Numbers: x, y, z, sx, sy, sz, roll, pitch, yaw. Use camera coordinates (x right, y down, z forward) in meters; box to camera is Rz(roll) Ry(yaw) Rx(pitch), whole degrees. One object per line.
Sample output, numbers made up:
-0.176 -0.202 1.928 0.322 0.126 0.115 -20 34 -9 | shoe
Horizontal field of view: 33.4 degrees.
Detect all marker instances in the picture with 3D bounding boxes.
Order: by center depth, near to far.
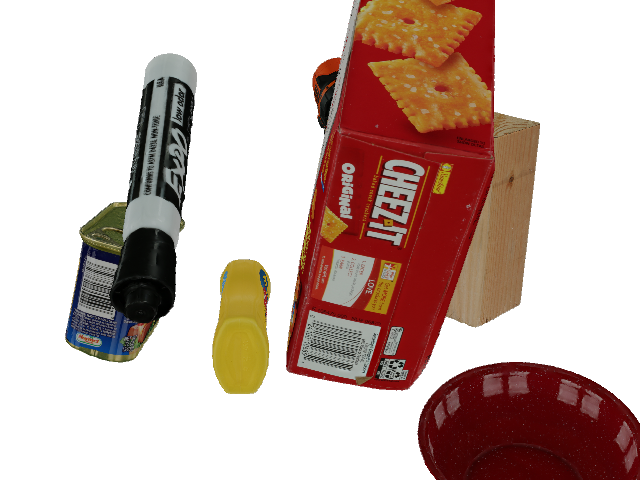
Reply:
-0.052 -0.020 0.345 0.020 0.020 0.121 0 43 -3 | marker

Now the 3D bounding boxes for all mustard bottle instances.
-0.084 0.076 1.158 0.058 0.096 0.191 -1 28 -2 | mustard bottle

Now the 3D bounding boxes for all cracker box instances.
0.040 -0.058 0.536 0.072 0.213 0.164 11 -44 0 | cracker box

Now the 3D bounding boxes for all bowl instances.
0.150 0.160 0.769 0.162 0.055 0.162 -1 35 0 | bowl

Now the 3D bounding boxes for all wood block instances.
0.163 -0.026 1.132 0.090 0.206 0.090 20 27 38 | wood block

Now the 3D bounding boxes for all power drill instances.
0.026 -0.052 0.917 0.057 0.188 0.184 -2 22 -3 | power drill

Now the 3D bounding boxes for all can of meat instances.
-0.139 0.028 0.754 0.057 0.084 0.102 15 17 1 | can of meat
